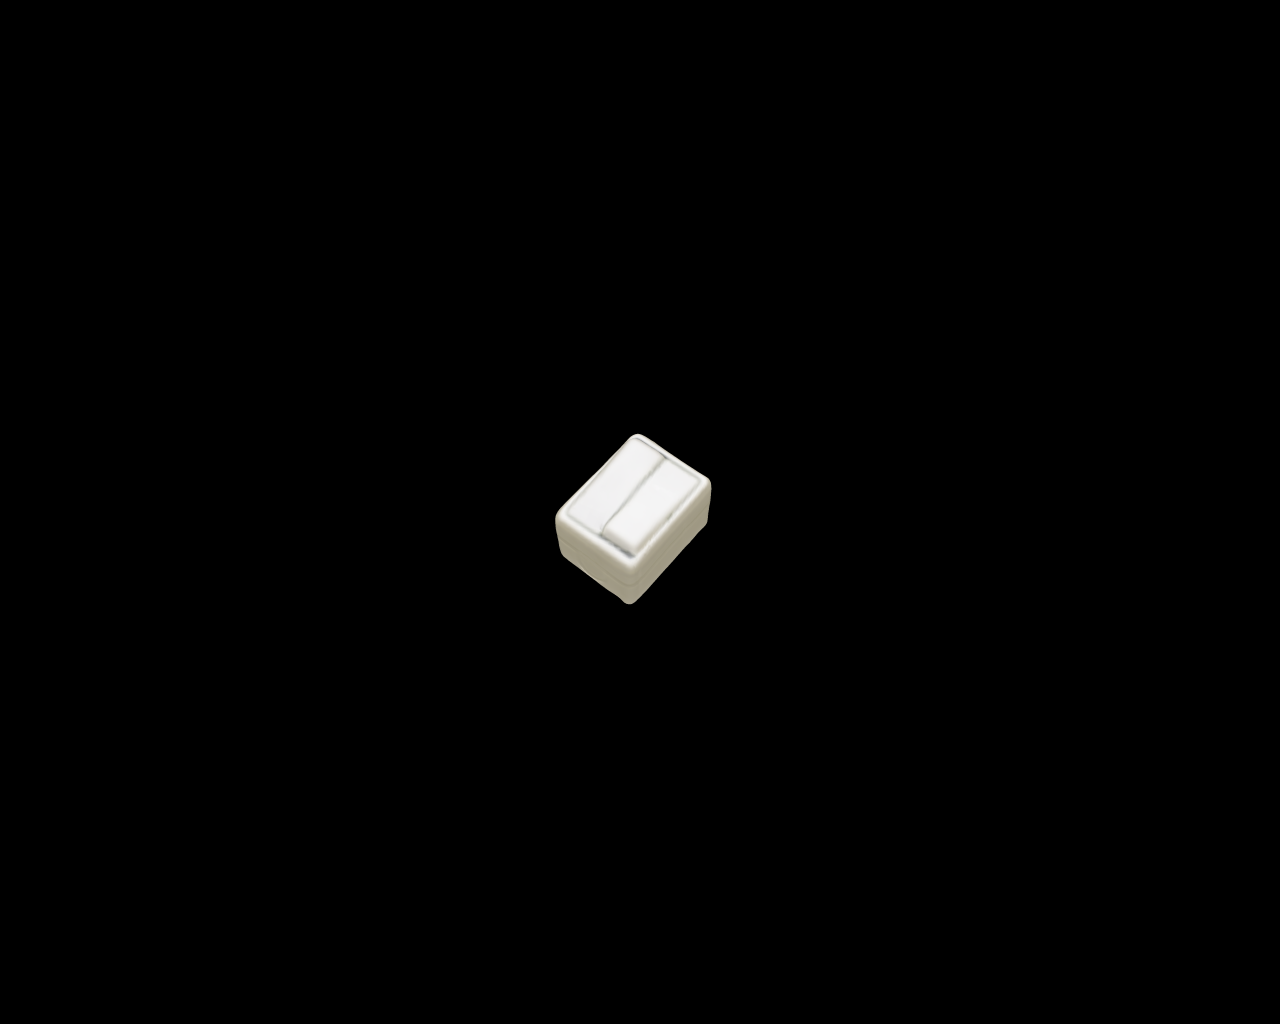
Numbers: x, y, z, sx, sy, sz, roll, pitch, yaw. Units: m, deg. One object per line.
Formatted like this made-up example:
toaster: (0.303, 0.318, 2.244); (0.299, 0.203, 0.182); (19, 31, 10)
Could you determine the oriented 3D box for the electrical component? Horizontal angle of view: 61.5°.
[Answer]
electrical component: (0.001, -0.003, 0.650); (0.062, 0.096, 0.061); (36, -24, 18)
